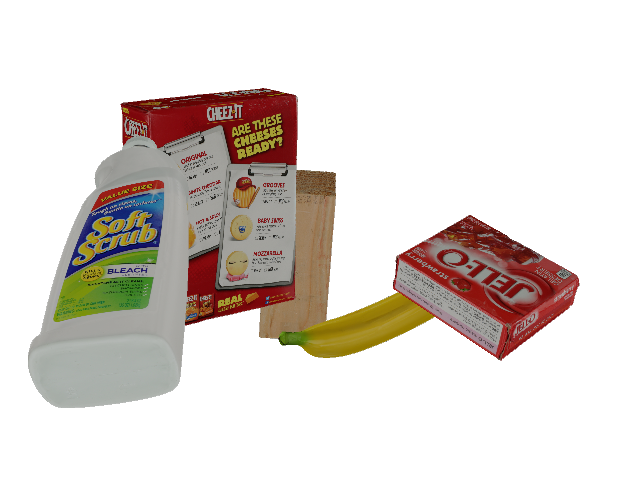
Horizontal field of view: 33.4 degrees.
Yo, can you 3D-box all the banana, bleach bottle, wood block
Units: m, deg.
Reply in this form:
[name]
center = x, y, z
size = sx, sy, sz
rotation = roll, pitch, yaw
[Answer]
[banana]
center = 0.064, 0.064, 0.941
size = 0.198, 0.037, 0.069
rotation = -24, -15, 9
[bleach bottle]
center = -0.150, 0.007, 0.798
size = 0.102, 0.068, 0.251
rotation = -7, 41, 1
[wood block]
center = -0.031, 0.018, 1.401
size = 0.090, 0.206, 0.091
rotation = 4, 24, -2

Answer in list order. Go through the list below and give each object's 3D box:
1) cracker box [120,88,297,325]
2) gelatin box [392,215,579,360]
[cracker box]
center = -0.107, -0.034, 1.044
size = 0.163, 0.214, 0.072
rotation = -12, 20, -34
[gelatin box]
center = 0.102, 0.026, 0.659
size = 0.073, 0.030, 0.089
rotation = -28, 47, -37
